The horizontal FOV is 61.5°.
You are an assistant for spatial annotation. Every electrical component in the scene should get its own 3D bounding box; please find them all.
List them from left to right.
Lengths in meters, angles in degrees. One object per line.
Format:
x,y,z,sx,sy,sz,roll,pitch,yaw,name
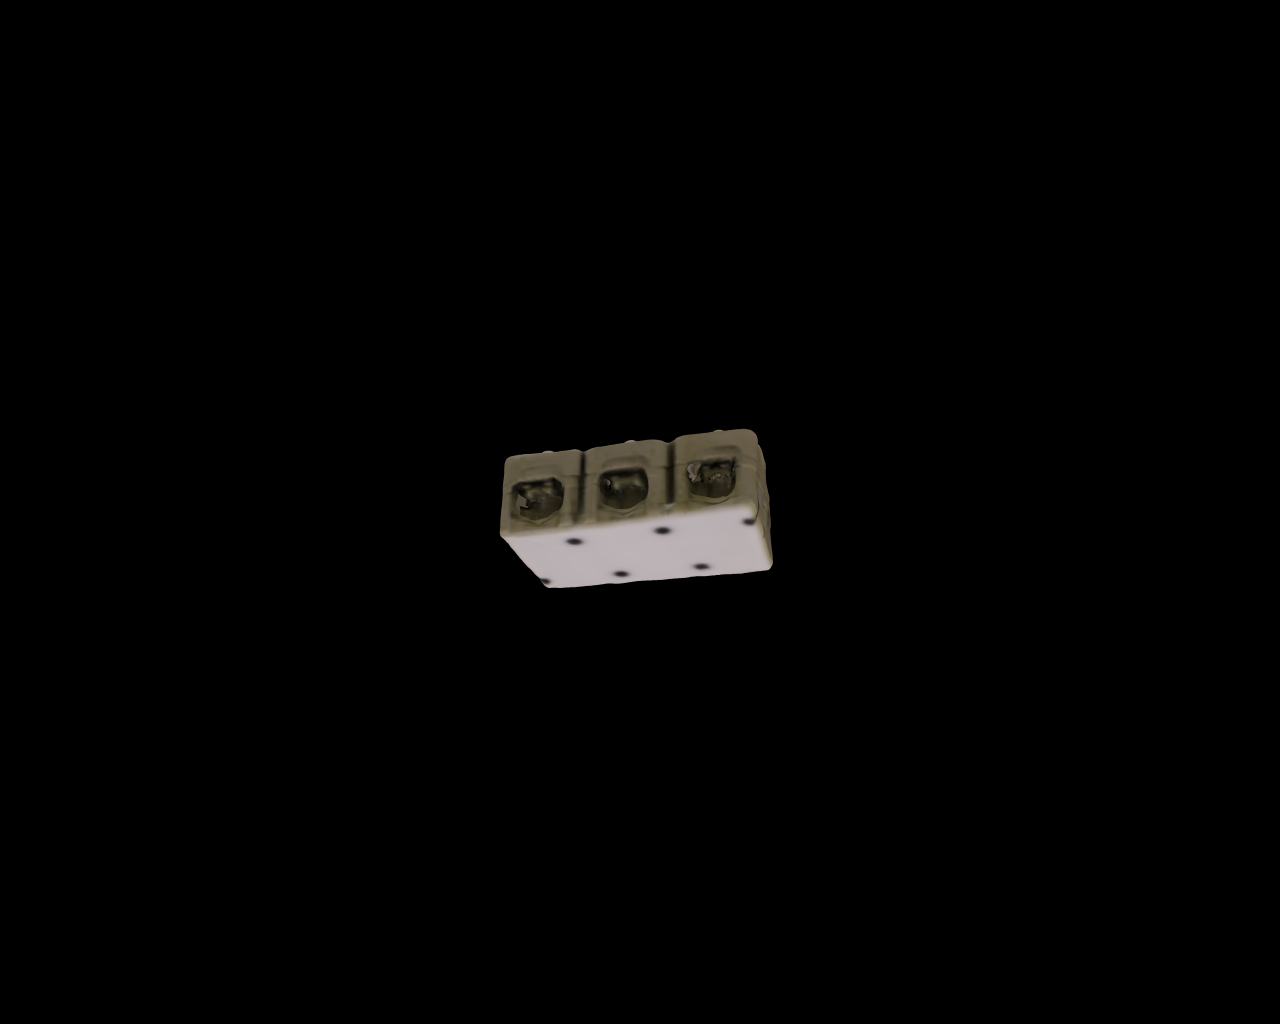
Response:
0.001,-0.003,0.650,0.150,0.062,0.089,-6,-28,12,electrical component
